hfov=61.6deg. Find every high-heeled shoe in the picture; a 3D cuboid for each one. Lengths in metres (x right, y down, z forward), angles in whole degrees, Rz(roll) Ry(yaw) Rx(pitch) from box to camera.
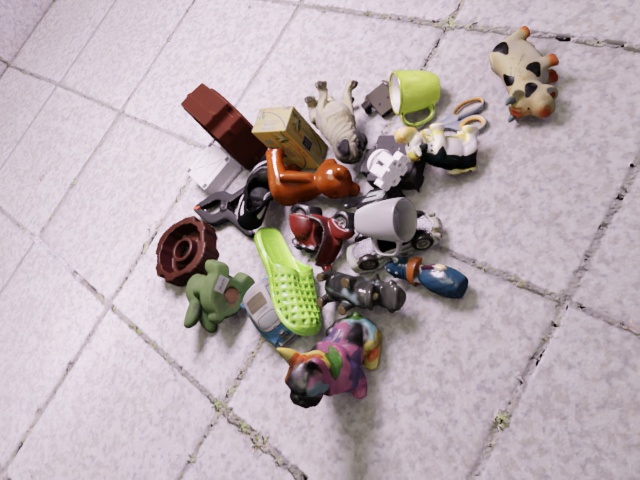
[{"bbox_3d":[-0.132,-0.131,1.228,0.086,0.145,0.248,15,72,-2],"label":"high-heeled shoe"}]

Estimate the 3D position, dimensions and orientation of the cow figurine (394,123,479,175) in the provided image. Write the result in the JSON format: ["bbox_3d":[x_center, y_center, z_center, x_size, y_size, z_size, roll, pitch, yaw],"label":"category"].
[{"bbox_3d":[0.228,-0.177,1.058,0.167,0.068,0.098,0,87,-5],"label":"cow figurine"}]

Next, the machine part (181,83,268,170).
[{"bbox_3d":[-0.233,-0.281,1.338,0.087,0.201,0.201,-47,52,-1],"label":"machine part"}]

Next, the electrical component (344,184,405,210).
[{"bbox_3d":[0.110,-0.070,1.105,0.119,0.047,0.075,-15,26,38],"label":"electrical component"}]

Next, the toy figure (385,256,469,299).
[{"bbox_3d":[0.196,0.066,1.001,0.155,0.058,0.064,19,101,33],"label":"toy figure"}]

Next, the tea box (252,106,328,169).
[{"bbox_3d":[-0.065,-0.230,1.232,0.098,0.169,0.068,4,70,34],"label":"tea box"}]

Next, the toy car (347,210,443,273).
[{"bbox_3d":[0.146,0.005,1.065,0.202,0.056,0.073,-22,51,19],"label":"toy car"}]

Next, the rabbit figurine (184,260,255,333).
[{"bbox_3d":[-0.246,0.130,1.225,0.170,0.121,0.159,1,74,51],"label":"rabbit figurine"}]

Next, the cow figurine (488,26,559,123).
[{"bbox_3d":[0.396,-0.315,1.051,0.127,0.085,0.195,-28,58,10],"label":"cow figurine"}]

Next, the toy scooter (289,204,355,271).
[{"bbox_3d":[-0.002,-0.003,1.145,0.184,0.075,0.135,14,96,44],"label":"toy scooter"}]

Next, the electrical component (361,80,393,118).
[{"bbox_3d":[0.145,-0.325,1.235,0.102,0.045,0.078,-44,81,9],"label":"electrical component"}]

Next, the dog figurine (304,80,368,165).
[{"bbox_3d":[0.036,-0.245,1.226,0.121,0.172,0.190,-7,79,-5],"label":"dog figurine"}]

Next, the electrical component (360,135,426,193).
[{"bbox_3d":[0.156,-0.160,1.137,0.134,0.058,0.115,3,67,32],"label":"electrical component"}]

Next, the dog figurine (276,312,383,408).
[{"bbox_3d":[0.016,0.202,0.945,0.109,0.219,0.191,13,75,31],"label":"dog figurine"}]

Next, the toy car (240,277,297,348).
[{"bbox_3d":[-0.111,0.142,1.123,0.109,0.102,0.162,-39,51,10],"label":"toy car"}]

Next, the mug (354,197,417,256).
[{"bbox_3d":[0.120,-0.025,1.019,0.107,0.081,0.109,2,99,45],"label":"mug"}]

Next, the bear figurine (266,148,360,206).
[{"bbox_3d":[-0.015,-0.145,1.191,0.196,0.120,0.132,-14,63,24],"label":"bear figurine"}]

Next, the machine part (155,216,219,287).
[{"bbox_3d":[-0.333,0.029,1.341,0.179,0.056,0.179,-14,60,26],"label":"machine part"}]

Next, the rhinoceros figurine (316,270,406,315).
[{"bbox_3d":[0.076,0.102,1.034,0.191,0.112,0.073,6,96,47],"label":"rhinoceros figurine"}]
